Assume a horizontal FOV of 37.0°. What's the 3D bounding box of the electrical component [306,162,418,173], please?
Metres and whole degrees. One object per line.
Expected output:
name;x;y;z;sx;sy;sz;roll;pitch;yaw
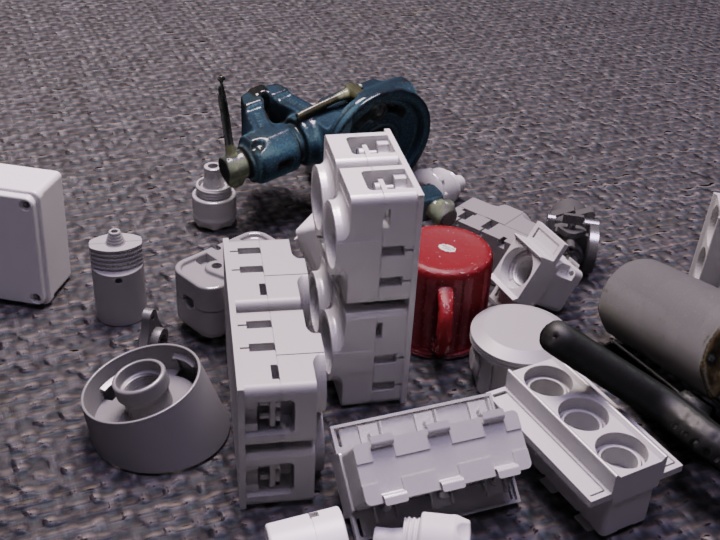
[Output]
electrical component;0.001;-0.137;1.144;0.121;0.078;0.063;-1;50;-6

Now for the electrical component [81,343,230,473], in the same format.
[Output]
electrical component;-0.152;0.102;0.792;0.099;0.064;0.099;-10;33;6

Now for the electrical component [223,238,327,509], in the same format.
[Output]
electrical component;-0.065;0.068;0.790;0.060;0.105;0.186;-3;33;-9

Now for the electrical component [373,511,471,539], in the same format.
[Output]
electrical component;0.039;0.176;0.689;0.062;0.043;0.043;5;33;6

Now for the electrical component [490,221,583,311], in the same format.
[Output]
electrical component;0.155;0.004;0.937;0.064;0.081;0.042;17;22;-38

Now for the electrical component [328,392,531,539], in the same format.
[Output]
electrical component;0.048;0.130;0.730;0.121;0.063;0.078;-9;75;-18

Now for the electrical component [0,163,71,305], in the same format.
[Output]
electrical component;-0.313;-0.034;0.926;0.109;0.108;0.056;8;31;8

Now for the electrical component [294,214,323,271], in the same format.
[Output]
electrical component;-0.008;-0.012;0.944;0.061;0.096;0.061;-11;23;32

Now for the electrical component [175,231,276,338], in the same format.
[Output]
electrical component;-0.107;0.015;0.911;0.095;0.059;0.054;-26;43;-37

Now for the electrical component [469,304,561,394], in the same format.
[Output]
electrical component;0.126;0.067;0.858;0.080;0.051;0.080;2;33;-1

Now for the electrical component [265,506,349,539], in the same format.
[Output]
electrical component;-0.032;0.179;0.670;0.047;0.055;0.055;-8;34;-10

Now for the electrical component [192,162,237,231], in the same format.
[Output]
electrical component;-0.142;-0.073;1.043;0.043;0.062;0.043;2;33;-1

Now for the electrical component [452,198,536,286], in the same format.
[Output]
electrical component;0.126;-0.026;1.001;0.089;0.050;0.056;26;40;32

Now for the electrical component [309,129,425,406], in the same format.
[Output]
electrical component;0.000;0.000;0.826;0.060;0.186;0.105;-4;34;-11

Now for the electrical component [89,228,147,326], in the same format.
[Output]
electrical component;-0.203;0.002;0.904;0.043;0.081;0.043;2;33;-1

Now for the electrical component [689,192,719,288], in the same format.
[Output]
electrical component;0.316;0.003;0.908;0.063;0.121;0.078;10;33;6

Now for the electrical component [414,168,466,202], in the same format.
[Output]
electrical component;0.082;-0.083;1.094;0.048;0.048;0.062;30;32;35

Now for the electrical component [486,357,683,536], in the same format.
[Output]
electrical component;0.154;0.123;0.761;0.079;0.063;0.121;-14;37;-25
